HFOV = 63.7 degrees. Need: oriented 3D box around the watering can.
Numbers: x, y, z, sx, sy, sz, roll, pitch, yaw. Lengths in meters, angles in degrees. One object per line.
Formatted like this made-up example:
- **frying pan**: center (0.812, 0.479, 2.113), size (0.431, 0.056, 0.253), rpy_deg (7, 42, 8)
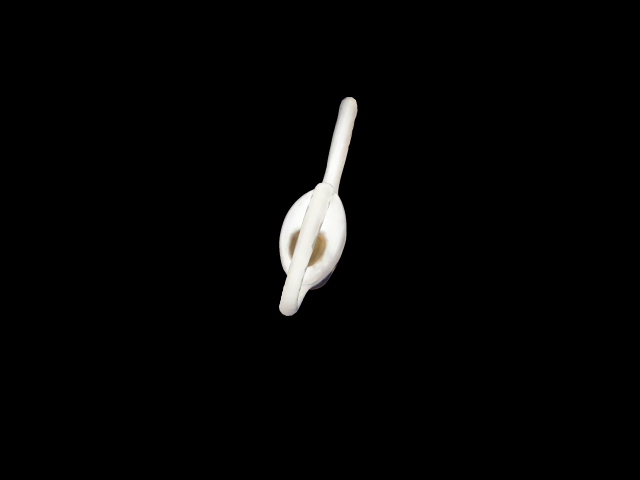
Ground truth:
- **watering can**: center (0.003, -0.043, 0.850), size (0.104, 0.351, 0.222), rpy_deg (18, -10, 3)
